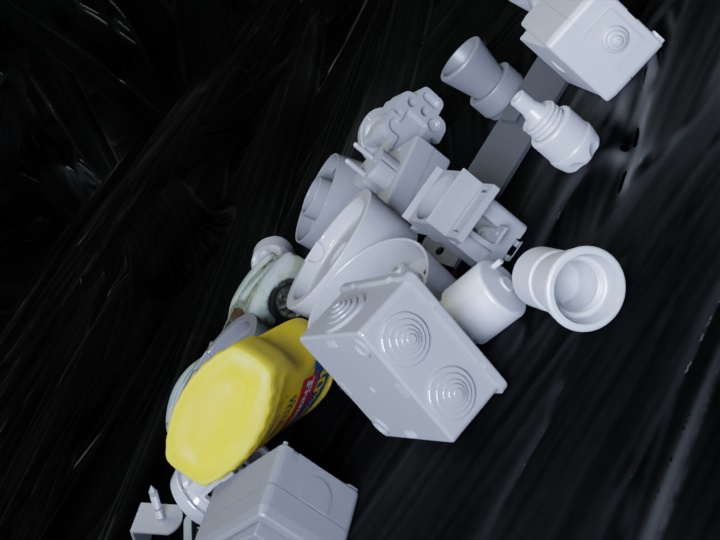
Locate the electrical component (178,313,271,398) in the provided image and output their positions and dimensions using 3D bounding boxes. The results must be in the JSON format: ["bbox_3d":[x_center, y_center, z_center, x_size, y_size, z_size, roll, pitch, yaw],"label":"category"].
[{"bbox_3d":[-0.094,0.096,0.868,0.108,0.060,0.108,-45,20,21],"label":"electrical component"}]

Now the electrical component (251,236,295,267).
[{"bbox_3d":[-0.086,-0.014,1.074,0.043,0.043,0.062,-47,18,18],"label":"electrical component"}]

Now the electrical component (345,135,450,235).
[{"bbox_3d":[0.020,-0.074,0.877,0.047,0.076,0.083,-28,31,52],"label":"electrical component"}]

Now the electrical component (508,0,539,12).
[{"bbox_3d":[0.152,-0.221,0.860,0.047,0.066,0.076,-40,51,34],"label":"electrical component"}]

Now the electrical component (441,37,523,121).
[{"bbox_3d":[0.100,-0.153,0.863,0.045,0.055,0.045,-46,20,21],"label":"electrical component"}]

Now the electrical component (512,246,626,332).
[{"bbox_3d":[0.108,0.007,0.578,0.044,0.044,0.065,-54,14,-3],"label":"electrical component"}]

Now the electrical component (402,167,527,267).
[{"bbox_3d":[0.070,-0.032,0.702,0.042,0.064,0.081,-54,19,-5],"label":"electrical component"}]

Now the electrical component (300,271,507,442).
[{"bbox_3d":[0.021,0.052,0.615,0.048,0.099,0.100,-46,15,-23],"label":"electrical component"}]

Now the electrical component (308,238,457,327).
[{"bbox_3d":[0.019,0.029,0.714,0.099,0.064,0.099,-46,20,22],"label":"electrical component"}]

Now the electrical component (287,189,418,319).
[{"bbox_3d":[0.000,0.000,0.811,0.108,0.060,0.108,-51,14,18],"label":"electrical component"}]

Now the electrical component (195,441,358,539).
[{"bbox_3d":[-0.057,0.161,0.660,0.096,0.062,0.061,-37,24,39],"label":"electrical component"}]

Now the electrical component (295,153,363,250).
[{"bbox_3d":[-0.017,-0.058,0.994,0.099,0.064,0.099,-58,17,30],"label":"electrical component"}]

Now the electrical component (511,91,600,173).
[{"bbox_3d":[0.122,-0.092,0.688,0.035,0.061,0.035,-45,20,22],"label":"electrical component"}]

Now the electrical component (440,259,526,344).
[{"bbox_3d":[0.064,0.028,0.646,0.078,0.040,0.040,-41,22,31],"label":"electrical component"}]

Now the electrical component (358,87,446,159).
[{"bbox_3d":[0.034,-0.121,0.960,0.057,0.058,0.078,-13,43,58],"label":"electrical component"}]

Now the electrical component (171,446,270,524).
[{"bbox_3d":[-0.102,0.152,0.791,0.057,0.058,0.078,-45,20,15],"label":"electrical component"}]

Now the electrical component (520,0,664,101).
[{"bbox_3d":[0.155,-0.156,0.728,0.061,0.062,0.096,-48,19,15],"label":"electrical component"}]
